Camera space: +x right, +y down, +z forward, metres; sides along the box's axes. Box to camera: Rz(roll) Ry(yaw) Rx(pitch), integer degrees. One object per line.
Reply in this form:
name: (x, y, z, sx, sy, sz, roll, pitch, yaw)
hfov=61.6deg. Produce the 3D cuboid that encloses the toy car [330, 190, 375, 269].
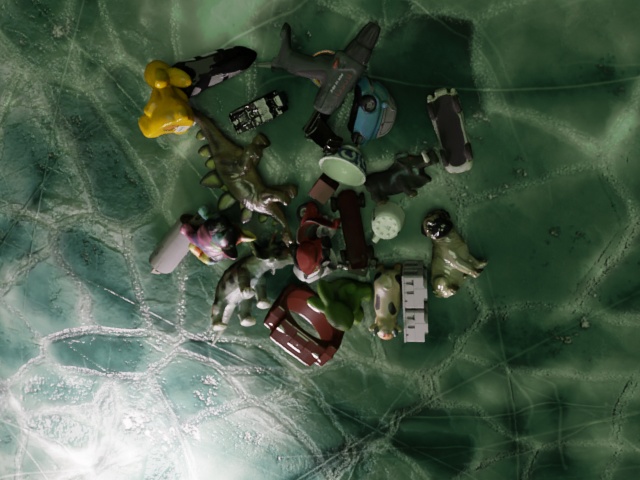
toy car: (0.083, -0.027, 1.367, 0.089, 0.053, 0.202, -11, 91, -1)

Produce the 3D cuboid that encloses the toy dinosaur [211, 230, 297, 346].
toy dinosaur: (-0.217, 0.123, 1.464, 0.131, 0.192, 0.405, 22, 134, -34)

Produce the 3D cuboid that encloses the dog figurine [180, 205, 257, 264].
dog figurine: (-0.246, 0.005, 1.363, 0.219, 0.108, 0.191, 22, 146, 41)

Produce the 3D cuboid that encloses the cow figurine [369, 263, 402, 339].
cow figurine: (0.178, 0.170, 1.404, 0.086, 0.127, 0.194, 3, 109, 13)

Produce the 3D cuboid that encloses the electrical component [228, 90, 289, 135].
electrical component: (-0.142, -0.311, 1.288, 0.134, 0.115, 0.058, -20, 110, 17)

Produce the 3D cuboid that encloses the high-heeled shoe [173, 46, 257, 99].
high-heeled shoe: (-0.271, -0.414, 1.318, 0.249, 0.145, 0.086, -3, 115, 43)

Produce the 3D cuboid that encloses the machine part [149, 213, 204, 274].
machine part: (-0.397, 0.011, 1.482, 0.079, 0.079, 0.243, 42, 113, -6)

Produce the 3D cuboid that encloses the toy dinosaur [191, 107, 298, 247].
toy dinosaur: (-0.210, -0.178, 1.361, 0.198, 0.105, 0.471, -31, 91, 24)

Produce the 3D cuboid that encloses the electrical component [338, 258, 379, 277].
electrical component: (0.102, 0.059, 1.420, 0.102, 0.045, 0.078, 20, 112, 3)

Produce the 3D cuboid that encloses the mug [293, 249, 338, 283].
mug: (-0.018, 0.073, 1.421, 0.107, 0.110, 0.080, -29, 124, 30)

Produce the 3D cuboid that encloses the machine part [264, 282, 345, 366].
machine part: (-0.039, 0.223, 1.425, 0.201, 0.201, 0.087, 37, 117, -5)

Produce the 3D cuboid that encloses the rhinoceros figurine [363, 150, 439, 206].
rhinoceros figurine: (0.201, -0.156, 1.309, 0.190, 0.073, 0.112, -22, 94, 21)

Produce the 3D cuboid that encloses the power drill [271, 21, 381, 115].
power drill: (0.003, -0.419, 1.224, 0.207, 0.086, 0.231, 20, 117, -9)

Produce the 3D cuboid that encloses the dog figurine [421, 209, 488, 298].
dog figurine: (0.302, 0.036, 1.355, 0.172, 0.121, 0.190, -44, 83, 19)

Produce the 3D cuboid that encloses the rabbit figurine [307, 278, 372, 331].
rabbit figurine: (0.055, 0.163, 1.401, 0.159, 0.170, 0.121, 30, 113, -2)

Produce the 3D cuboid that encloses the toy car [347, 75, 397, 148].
toy car: (0.127, -0.293, 1.252, 0.103, 0.109, 0.161, 5, 121, -10)

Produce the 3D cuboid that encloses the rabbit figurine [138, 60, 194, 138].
rabbit figurine: (-0.369, -0.343, 1.258, 0.122, 0.162, 0.173, -13, 83, -27)

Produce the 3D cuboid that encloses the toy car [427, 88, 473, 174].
toy car: (0.306, -0.254, 1.256, 0.074, 0.056, 0.201, -13, 106, 22)

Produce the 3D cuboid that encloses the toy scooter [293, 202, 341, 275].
toy scooter: (-0.003, -0.004, 1.321, 0.135, 0.075, 0.183, 1, 89, 42)

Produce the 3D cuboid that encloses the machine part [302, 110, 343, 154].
machine part: (0.005, -0.257, 1.282, 0.039, 0.139, 0.084, 24, 116, -44)
